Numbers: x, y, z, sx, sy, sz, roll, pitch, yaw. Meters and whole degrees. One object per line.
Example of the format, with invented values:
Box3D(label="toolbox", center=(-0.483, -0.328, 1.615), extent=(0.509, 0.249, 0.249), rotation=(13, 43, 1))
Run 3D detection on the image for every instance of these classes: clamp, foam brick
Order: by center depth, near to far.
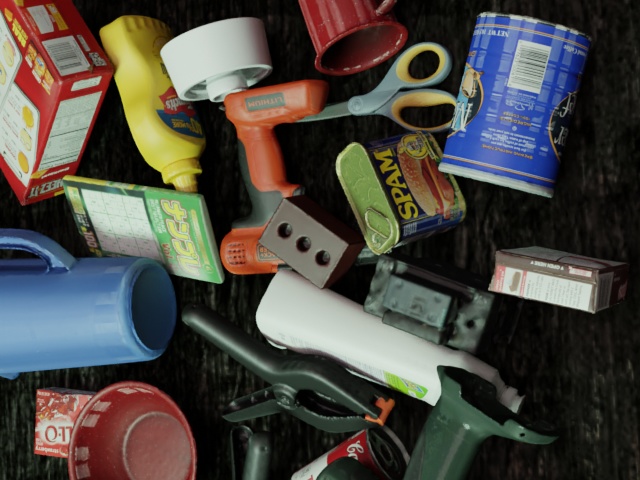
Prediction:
Box3D(label="foam brick", center=(-0.006, 0.001, 0.985), extent=(0.078, 0.051, 0.053), rotation=(35, 107, 14))
Box3D(label="clamp", center=(-0.033, 0.130, 1.005), extent=(0.210, 0.036, 0.164), rotation=(6, 136, 32))
Box3D(label="clamp", center=(-0.067, 0.259, 1.027), extent=(0.039, 0.120, 0.171), rotation=(0, 75, -9))

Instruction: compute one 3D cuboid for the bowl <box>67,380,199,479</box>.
Box3D(label="bowl", center=(-0.185, 0.228, 1.125), extent=(0.162, 0.055, 0.162), rotation=(-2, 85, 25))

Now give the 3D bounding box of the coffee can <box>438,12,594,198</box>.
Box3D(label="coffee can", center=(0.170, -0.117, 0.929), extent=(0.103, 0.102, 0.140), rotation=(16, 95, 26))

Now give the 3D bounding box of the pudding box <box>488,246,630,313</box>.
Box3D(label="pudding box", center=(0.204, 0.031, 0.902), extent=(0.090, 0.113, 0.039), rotation=(11, 95, 27))

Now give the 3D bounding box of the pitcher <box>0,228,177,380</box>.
Box3D(label="pitcher", center=(-0.284, 0.069, 1.139), extent=(0.243, 0.149, 0.145), rotation=(-5, 73, 24))

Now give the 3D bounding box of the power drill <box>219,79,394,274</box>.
Box3D(label="power drill", center=(-0.021, -0.059, 1.043), extent=(0.185, 0.057, 0.187), rotation=(-4, 92, 25))

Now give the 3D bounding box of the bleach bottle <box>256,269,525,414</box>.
Box3D(label="bleach bottle", center=(0.068, 0.107, 0.988), extent=(0.251, 0.102, 0.068), rotation=(22, 76, 19))

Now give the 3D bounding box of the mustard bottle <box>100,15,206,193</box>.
Box3D(label="mustard bottle", center=(-0.163, -0.133, 1.104), extent=(0.058, 0.096, 0.191), rotation=(-23, 78, 23))

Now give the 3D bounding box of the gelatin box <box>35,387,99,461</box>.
Box3D(label="gelatin box", center=(-0.275, 0.205, 1.188), extent=(0.089, 0.030, 0.073), rotation=(2, 89, 28))

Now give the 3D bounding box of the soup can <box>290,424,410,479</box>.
Box3D(label="soup can", center=(0.029, 0.226, 1.011), extent=(0.102, 0.068, 0.068), rotation=(-36, 73, 22))

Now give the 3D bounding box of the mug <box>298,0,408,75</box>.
Box3D(label="mug", center=(0.033, -0.220, 1.005), extent=(0.117, 0.093, 0.081), rotation=(-39, 64, 51))

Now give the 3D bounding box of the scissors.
Box3D(label="scissors", center=(0.048, -0.150, 1.041), extent=(0.202, 0.016, 0.096), rotation=(11, 95, 26))

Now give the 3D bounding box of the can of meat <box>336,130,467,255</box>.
Box3D(label="can of meat", center=(0.075, -0.046, 0.979), extent=(0.058, 0.083, 0.102), rotation=(-42, 68, 57))

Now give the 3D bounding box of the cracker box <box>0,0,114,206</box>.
Box3D(label="cracker box", center=(-0.307, -0.167, 1.146), extent=(0.164, 0.071, 0.214), rotation=(57, 142, 18))
